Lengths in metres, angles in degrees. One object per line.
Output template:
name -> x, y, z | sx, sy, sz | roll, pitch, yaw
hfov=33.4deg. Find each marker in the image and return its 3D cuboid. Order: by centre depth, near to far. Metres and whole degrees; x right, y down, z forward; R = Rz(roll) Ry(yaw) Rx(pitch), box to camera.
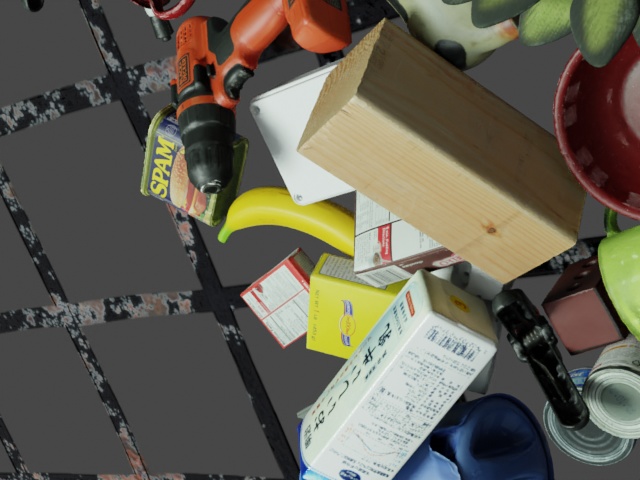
marker -> -0.165, -0.242, 0.997 | 0.020, 0.020, 0.121 | 1, 125, 34

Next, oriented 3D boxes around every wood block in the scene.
wood block -> 0.098, -0.065, 0.829 | 0.206, 0.090, 0.091 | 32, 144, -16

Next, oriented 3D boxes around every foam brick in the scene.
foam brick -> 0.227, 0.049, 0.874 | 0.053, 0.078, 0.051 | -25, 100, 38

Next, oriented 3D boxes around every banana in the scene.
banana -> -0.012, -0.014, 1.025 | 0.198, 0.037, 0.069 | 13, 130, 25

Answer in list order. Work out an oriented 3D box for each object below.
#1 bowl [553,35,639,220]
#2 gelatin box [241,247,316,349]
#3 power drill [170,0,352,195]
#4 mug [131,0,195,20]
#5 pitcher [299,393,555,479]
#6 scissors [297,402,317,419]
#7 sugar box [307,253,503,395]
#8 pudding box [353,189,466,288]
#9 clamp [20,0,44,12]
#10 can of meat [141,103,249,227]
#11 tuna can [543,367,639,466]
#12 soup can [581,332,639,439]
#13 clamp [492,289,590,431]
bowl -> 0.257, -0.094, 0.782 | 0.162, 0.055, 0.162 | 15, 121, 27
gelatin box -> -0.028, 0.059, 1.084 | 0.073, 0.030, 0.089 | 50, 131, -3
power drill -> -0.057, -0.150, 0.908 | 0.188, 0.057, 0.184 | -32, 54, 36
mug -> -0.132, -0.249, 0.927 | 0.082, 0.093, 0.117 | -20, 71, 35
pitcher -> 0.102, 0.236, 1.038 | 0.243, 0.144, 0.149 | -20, 96, 46
scissors -> 0.058, 0.169, 1.098 | 0.096, 0.016, 0.202 | 45, 132, 4
sugar box -> 0.078, 0.078, 0.988 | 0.176, 0.048, 0.093 | 14, 128, 16
pudding box -> 0.081, -0.017, 0.928 | 0.114, 0.090, 0.039 | -18, 148, 38
clamp -> -0.292, -0.333, 1.028 | 0.165, 0.036, 0.210 | -34, 97, 39
can of meat -> -0.123, -0.073, 1.054 | 0.084, 0.057, 0.102 | 27, 129, 15
tuna can -> 0.245, 0.158, 0.954 | 0.086, 0.033, 0.086 | 17, 124, 26
soup can -> 0.260, 0.107, 0.868 | 0.069, 0.102, 0.068 | 16, 123, 26
clamp -> 0.169, 0.074, 0.870 | 0.039, 0.171, 0.120 | -25, 103, 6
